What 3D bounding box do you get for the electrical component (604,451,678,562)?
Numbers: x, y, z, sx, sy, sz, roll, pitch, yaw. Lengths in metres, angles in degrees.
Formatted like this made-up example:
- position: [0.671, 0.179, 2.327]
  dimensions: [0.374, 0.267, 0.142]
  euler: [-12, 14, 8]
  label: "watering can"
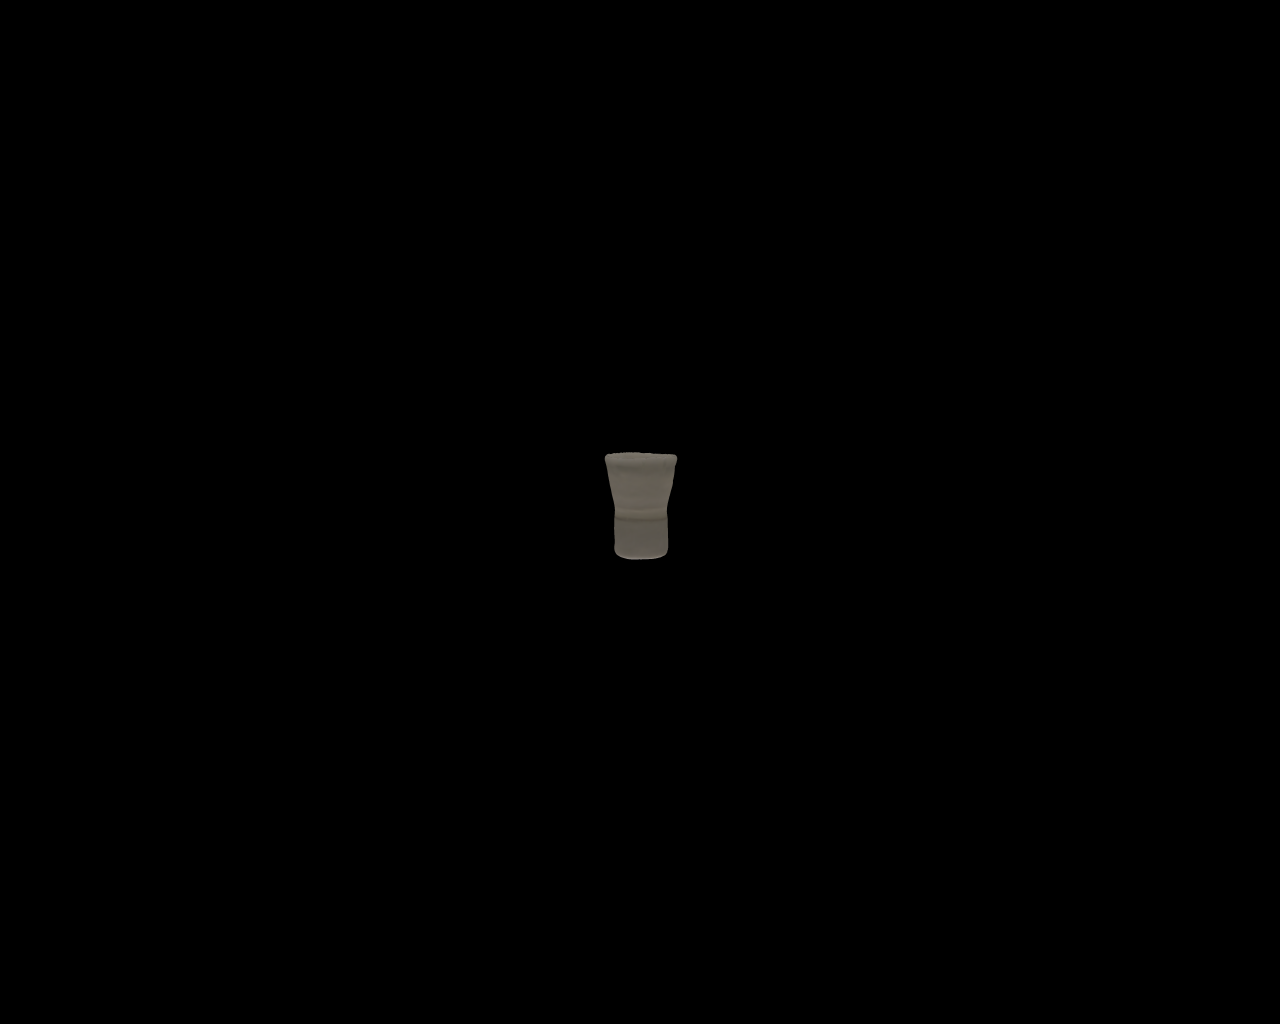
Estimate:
- position: [0.001, -0.003, 0.650]
  dimensions: [0.044, 0.065, 0.044]
  euler: [0, 9, 0]
  label: "electrical component"
